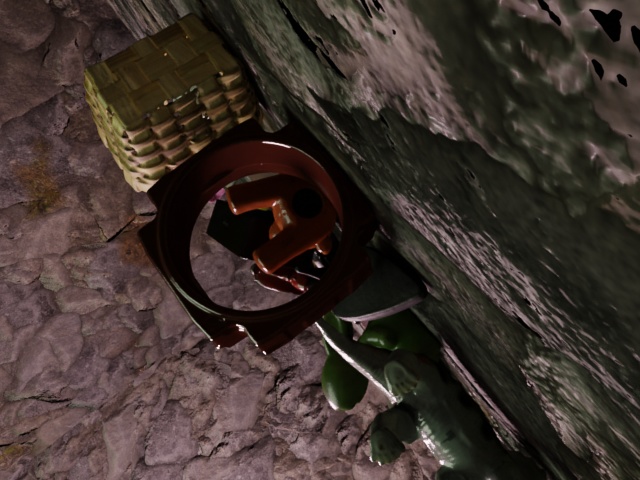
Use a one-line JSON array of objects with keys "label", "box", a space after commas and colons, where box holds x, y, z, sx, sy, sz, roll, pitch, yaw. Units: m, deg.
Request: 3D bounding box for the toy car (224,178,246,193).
[{"label": "toy car", "box": [-0.131, -0.118, 0.987, 0.109, 0.103, 0.161, 48, 176, 30]}]

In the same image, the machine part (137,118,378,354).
[{"label": "machine part", "box": [-0.060, -0.006, 0.540, 0.201, 0.201, 0.087, 51, 173, 17]}]

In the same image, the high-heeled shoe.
[{"label": "high-heeled shoe", "box": [0.075, 0.058, 0.652, 0.145, 0.086, 0.249, 14, 178, -34]}]

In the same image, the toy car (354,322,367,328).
[{"label": "toy car", "box": [0.091, 0.133, 1.026, 0.089, 0.053, 0.202, 25, 162, 32]}]

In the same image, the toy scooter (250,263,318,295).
[{"label": "toy scooter", "box": [-0.070, 0.062, 1.018, 0.135, 0.075, 0.184, 13, -179, -13]}]

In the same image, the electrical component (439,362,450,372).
[{"label": "electrical component", "box": [0.147, 0.187, 0.878, 0.134, 0.058, 0.114, 51, 173, 14]}]

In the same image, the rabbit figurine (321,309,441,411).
[{"label": "rabbit figurine", "box": [0.066, 0.162, 0.771, 0.159, 0.170, 0.121, 50, 174, 18]}]

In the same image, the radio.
[{"label": "radio", "box": [-0.102, -0.012, 0.923, 0.131, 0.073, 0.230, 13, -174, -27]}]

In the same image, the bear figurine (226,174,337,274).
[{"label": "bear figurine", "box": [-0.042, -0.024, 0.715, 0.120, 0.132, 0.196, 65, 170, 4]}]

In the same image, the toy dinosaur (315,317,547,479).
[{"label": "toy dinosaur", "box": [0.145, 0.222, 0.648, 0.405, 0.131, 0.192, 56, -168, 7]}]

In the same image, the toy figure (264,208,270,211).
[{"label": "toy figure", "box": [-0.120, -0.084, 1.202, 0.180, 0.089, 0.082, 48, -178, 19]}]

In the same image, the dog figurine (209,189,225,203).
[{"label": "dog figurine", "box": [-0.187, -0.188, 1.068, 0.109, 0.191, 0.219, 52, 142, 33]}]

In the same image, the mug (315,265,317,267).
[{"label": "mug", "box": [0.027, 0.090, 1.092, 0.080, 0.110, 0.107, 41, -126, -80]}]

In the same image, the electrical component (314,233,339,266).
[{"label": "electrical component", "box": [-0.002, -0.003, 0.944, 0.119, 0.048, 0.075, 54, 175, -38]}]

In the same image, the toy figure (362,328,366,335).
[{"label": "toy figure", "box": [0.131, 0.200, 0.983, 0.154, 0.064, 0.058, 42, 178, -24]}]
